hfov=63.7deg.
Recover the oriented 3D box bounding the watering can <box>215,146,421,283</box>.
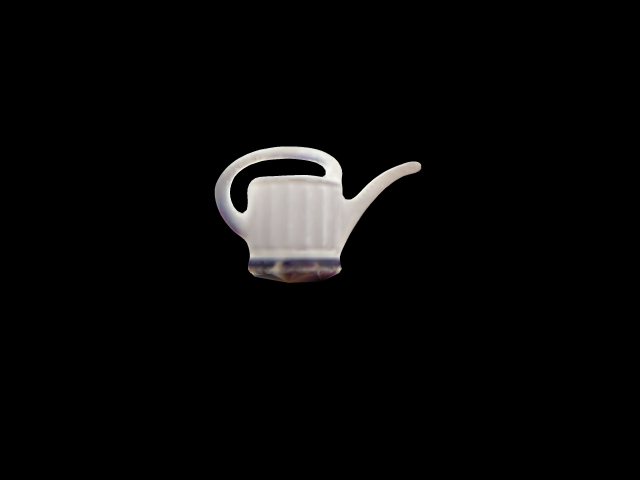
[{"bbox_3d":[0.003,-0.043,0.850,0.348,0.225,0.103,0,-4,-7],"label":"watering can"}]
